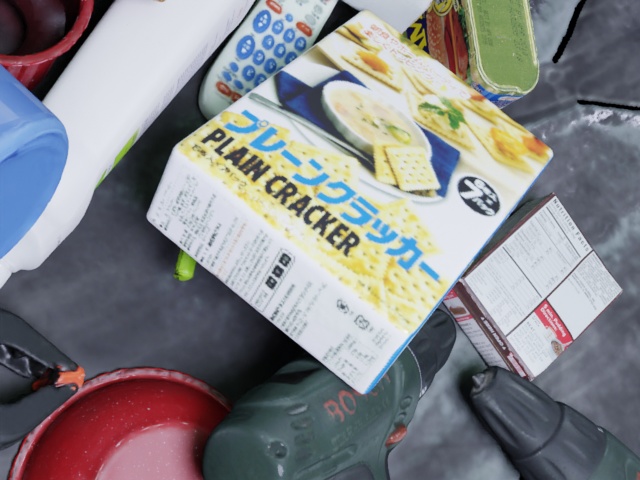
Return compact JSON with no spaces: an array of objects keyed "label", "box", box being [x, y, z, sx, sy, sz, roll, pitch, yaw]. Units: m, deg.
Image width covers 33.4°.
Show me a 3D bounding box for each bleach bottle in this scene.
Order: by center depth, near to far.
[{"label":"bleach bottle","box":[-0.123,-0.076,0.606,0.068,0.103,0.250,34,66,-6]}]

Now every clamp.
[{"label":"clamp","box":[-0.197,0.078,0.536,0.171,0.039,0.120,21,64,-41]}]

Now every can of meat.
[{"label":"can of meat","box":[0.103,-0.134,0.739,0.057,0.084,0.102,-2,79,-26]}]

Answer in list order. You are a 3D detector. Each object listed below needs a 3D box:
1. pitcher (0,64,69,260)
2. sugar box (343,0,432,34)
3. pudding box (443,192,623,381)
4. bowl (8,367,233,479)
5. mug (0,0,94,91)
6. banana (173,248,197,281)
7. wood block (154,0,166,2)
[{"label":"pitcher","box":[-0.247,-0.078,0.498,0.243,0.149,0.144,39,21,7]},{"label":"sugar box","box":[0.046,-0.233,0.737,0.093,0.048,0.176,28,51,-18]},{"label":"pudding box","box":[0.147,0.034,0.744,0.113,0.039,0.090,-39,95,-30]},{"label":"bowl","box":[-0.090,0.149,0.594,0.161,0.055,0.162,6,75,-24]},{"label":"mug","box":[-0.182,-0.140,0.606,0.093,0.082,0.117,9,74,-23]},{"label":"banana","box":[-0.012,-0.016,0.680,0.197,0.037,0.069,-8,77,-30]},{"label":"wood block","box":[-0.139,-0.231,0.581,0.090,0.090,0.206,4,42,-38]}]
